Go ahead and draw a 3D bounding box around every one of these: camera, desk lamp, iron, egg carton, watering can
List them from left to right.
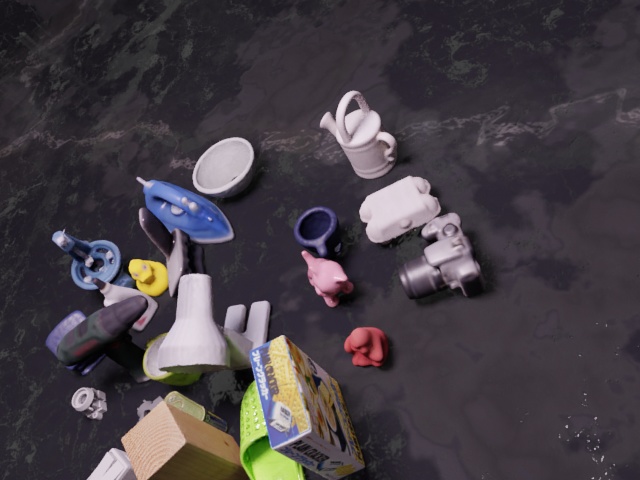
[{"bbox_3d":[-0.316,-0.077,1.327,0.257,0.142,0.119,20,69,37],"label":"iron"},{"bbox_3d":[-0.193,0.168,1.043,0.117,0.214,0.203,-11,54,21],"label":"desk lamp"},{"bbox_3d":[0.077,-0.222,1.185,0.172,0.195,0.101,-2,57,27],"label":"watering can"},{"bbox_3d":[0.154,-0.056,1.111,0.150,0.070,0.107,-26,50,9],"label":"egg carton"},{"bbox_3d":[0.201,0.035,1.001,0.136,0.101,0.143,-23,50,12],"label":"camera"}]

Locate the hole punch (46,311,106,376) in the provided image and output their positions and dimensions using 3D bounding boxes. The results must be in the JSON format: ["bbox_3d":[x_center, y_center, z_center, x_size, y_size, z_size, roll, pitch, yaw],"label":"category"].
[{"bbox_3d":[-0.527,0.225,1.262,0.109,0.091,0.100,-48,50,-10],"label":"hole punch"}]

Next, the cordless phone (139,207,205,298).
[{"bbox_3d":[-0.335,0.025,1.237,0.094,0.186,0.147,-28,49,8],"label":"cordless phone"}]

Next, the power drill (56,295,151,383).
[{"bbox_3d":[-0.381,0.200,1.123,0.229,0.209,0.075,-25,50,11],"label":"power drill"}]

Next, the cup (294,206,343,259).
[{"bbox_3d":[0.010,0.004,1.128,0.091,0.095,0.117,-25,50,10],"label":"cup"}]

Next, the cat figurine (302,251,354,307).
[{"bbox_3d":[0.008,0.064,1.072,0.067,0.118,0.127,-41,49,-4],"label":"cat figurine"}]

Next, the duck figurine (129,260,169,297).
[{"bbox_3d":[-0.399,0.073,1.303,0.077,0.086,0.104,-45,49,-6],"label":"duck figurine"}]

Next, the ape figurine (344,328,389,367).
[{"bbox_3d":[0.077,0.177,0.974,0.076,0.092,0.077,-44,49,-6],"label":"ape figurine"}]

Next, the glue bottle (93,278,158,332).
[{"bbox_3d":[-0.422,0.127,1.219,0.037,0.174,0.078,12,65,34],"label":"glue bottle"}]

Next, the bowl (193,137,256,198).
[{"bbox_3d":[-0.217,-0.161,1.378,0.167,0.075,0.167,-14,53,19],"label":"bowl"}]

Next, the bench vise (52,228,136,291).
[{"bbox_3d":[-0.548,0.043,1.314,0.206,0.220,0.121,8,62,32],"label":"bench vise"}]
